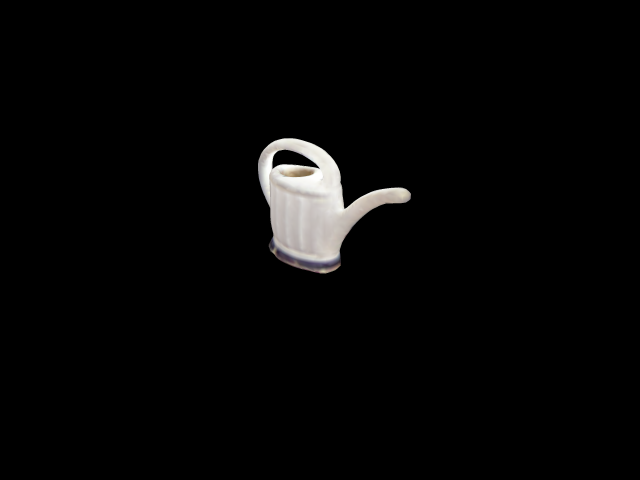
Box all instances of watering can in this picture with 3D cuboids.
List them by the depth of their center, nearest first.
[{"bbox_3d":[0.003,-0.043,0.850,0.105,0.220,0.351,-20,33,-35],"label":"watering can"}]
